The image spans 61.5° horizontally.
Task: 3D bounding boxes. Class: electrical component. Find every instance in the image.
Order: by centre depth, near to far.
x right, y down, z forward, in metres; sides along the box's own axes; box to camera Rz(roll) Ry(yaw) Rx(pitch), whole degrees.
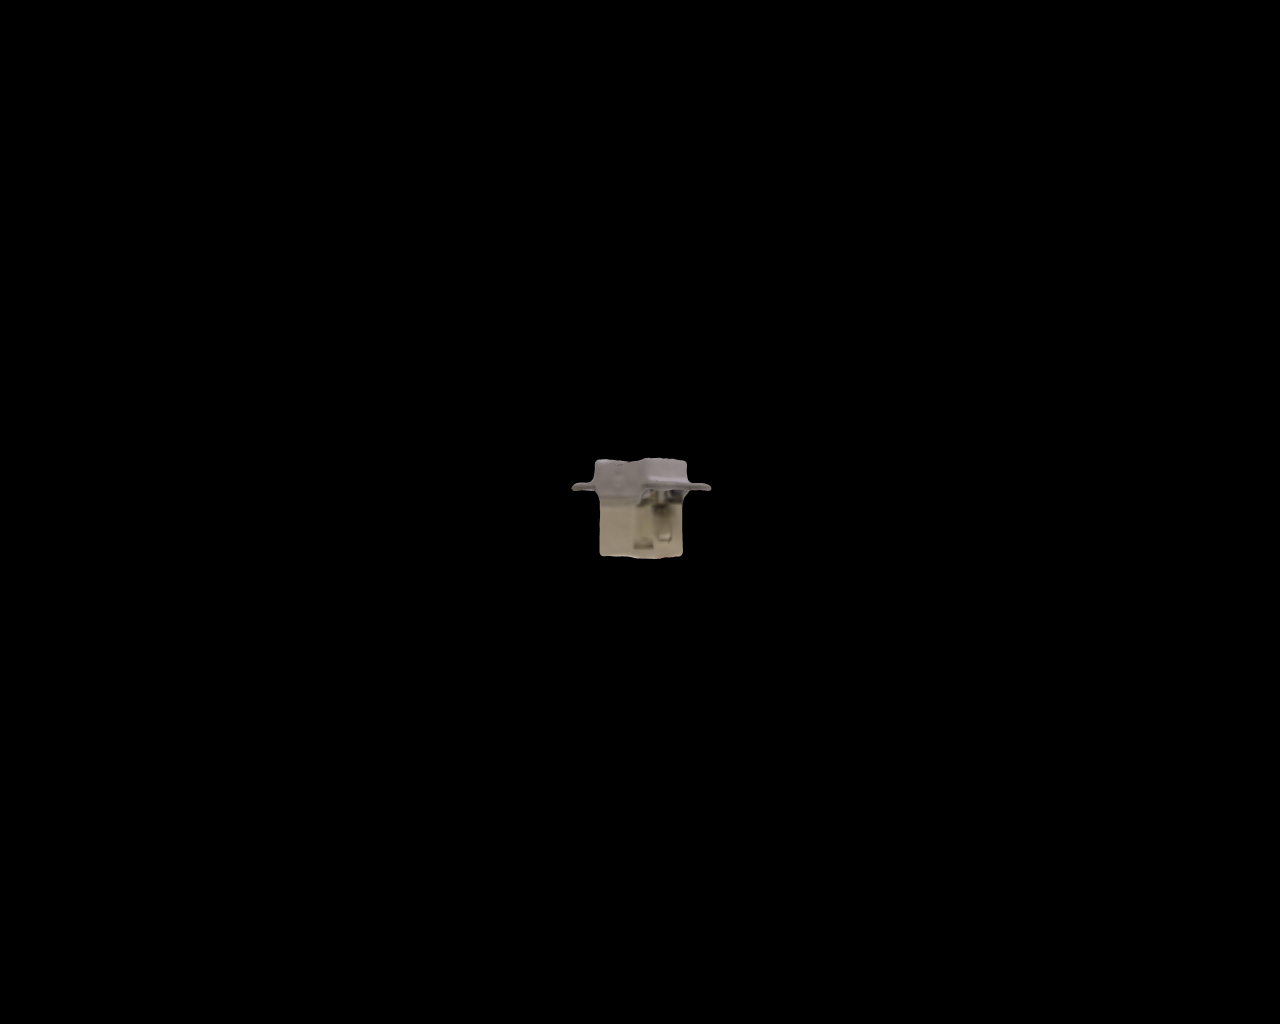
[{"bbox_3d":[0.001,-0.003,0.650,0.081,0.063,0.042,0,0,44],"label":"electrical component"}]
